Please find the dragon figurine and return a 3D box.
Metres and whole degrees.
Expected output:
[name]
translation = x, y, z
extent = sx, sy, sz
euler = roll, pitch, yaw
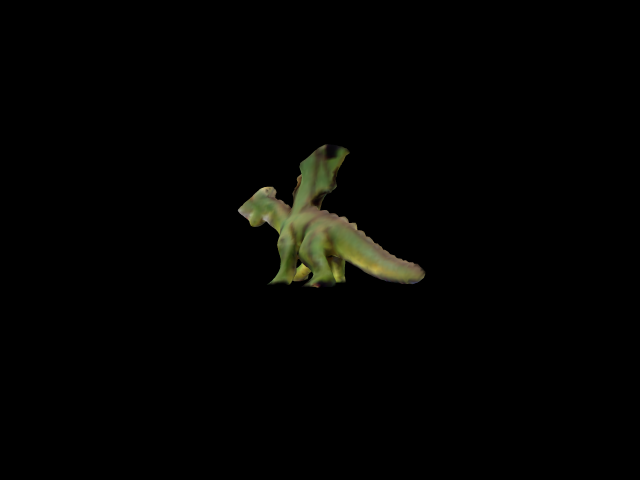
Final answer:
[dragon figurine]
translation = 0.003, -0.043, 0.850
extent = 0.408, 0.244, 0.122
euler = -6, -10, 43
